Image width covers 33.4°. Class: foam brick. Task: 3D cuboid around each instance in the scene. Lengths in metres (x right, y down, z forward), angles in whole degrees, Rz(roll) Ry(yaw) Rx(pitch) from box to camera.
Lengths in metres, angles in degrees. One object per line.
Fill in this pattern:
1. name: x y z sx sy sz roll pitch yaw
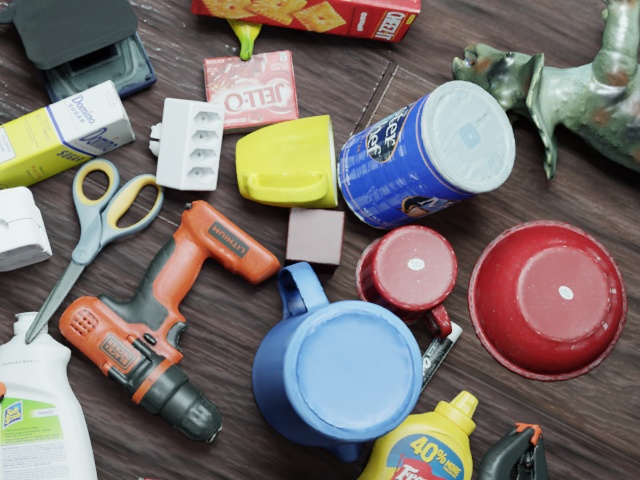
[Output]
1. foam brick: -0.007 0.001 1.016 0.053 0.078 0.051 6 82 -3

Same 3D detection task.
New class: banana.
1. banana: -0.125 -0.261 1.062 0.198 0.037 0.069 39 43 5

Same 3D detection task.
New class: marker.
1. marker: 0.098 0.132 1.031 0.020 0.020 0.121 35 80 2

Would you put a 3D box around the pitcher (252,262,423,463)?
1. pitcher: 0.009 0.105 0.915 0.149 0.243 0.145 28 79 -2

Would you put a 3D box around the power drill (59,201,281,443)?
1. power drill: -0.123 0.072 1.006 0.184 0.057 0.187 39 80 3

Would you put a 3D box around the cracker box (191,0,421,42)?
1. cracker box: -0.013 -0.290 1.044 0.213 0.072 0.164 6 70 -12

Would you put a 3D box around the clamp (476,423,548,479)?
1. clamp: 0.177 0.260 1.000 0.120 0.039 0.171 42 69 -31

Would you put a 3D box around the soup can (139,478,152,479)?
1. soup can: -0.117 0.254 0.971 0.102 0.068 0.068 4 80 -4

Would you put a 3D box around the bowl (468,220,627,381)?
1. bowl: 0.229 0.055 1.036 0.162 0.055 0.162 1 81 -5

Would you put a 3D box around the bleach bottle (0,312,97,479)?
1. bleach bottle: -0.249 0.191 0.976 0.102 0.068 0.251 -5 79 -6

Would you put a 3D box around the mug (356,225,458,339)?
1. mug: 0.090 0.042 1.014 0.093 0.081 0.117 -28 84 -8

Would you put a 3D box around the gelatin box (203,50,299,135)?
1. gelatin box: -0.068 -0.146 1.059 0.089 0.030 0.073 -6 82 -4

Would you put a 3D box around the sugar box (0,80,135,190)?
1. sugar box: -0.265 -0.087 1.004 0.176 0.093 0.048 -22 84 -7

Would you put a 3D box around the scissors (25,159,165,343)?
1. scissors: -0.234 -0.002 1.012 0.096 0.016 0.201 41 67 11

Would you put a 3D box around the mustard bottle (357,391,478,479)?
1. mustard bottle: 0.086 0.222 0.995 0.096 0.058 0.191 39 79 -9

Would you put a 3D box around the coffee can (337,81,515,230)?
1. coffee can: 0.095 -0.075 0.988 0.102 0.141 0.103 10 72 -31

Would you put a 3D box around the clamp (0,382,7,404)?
1. clamp: -0.384 0.160 0.962 0.210 0.036 0.164 -29 82 10
